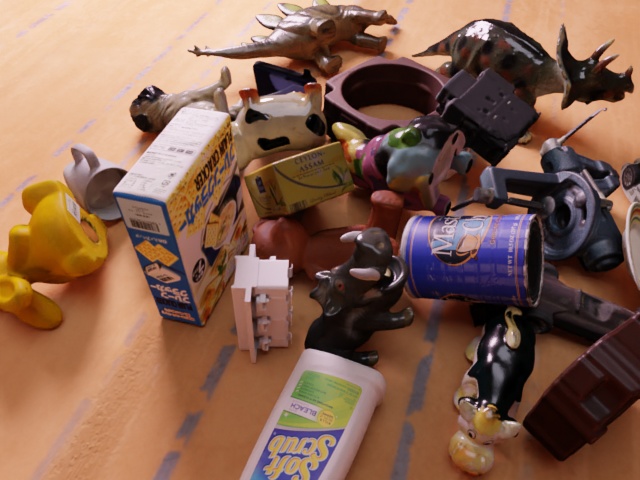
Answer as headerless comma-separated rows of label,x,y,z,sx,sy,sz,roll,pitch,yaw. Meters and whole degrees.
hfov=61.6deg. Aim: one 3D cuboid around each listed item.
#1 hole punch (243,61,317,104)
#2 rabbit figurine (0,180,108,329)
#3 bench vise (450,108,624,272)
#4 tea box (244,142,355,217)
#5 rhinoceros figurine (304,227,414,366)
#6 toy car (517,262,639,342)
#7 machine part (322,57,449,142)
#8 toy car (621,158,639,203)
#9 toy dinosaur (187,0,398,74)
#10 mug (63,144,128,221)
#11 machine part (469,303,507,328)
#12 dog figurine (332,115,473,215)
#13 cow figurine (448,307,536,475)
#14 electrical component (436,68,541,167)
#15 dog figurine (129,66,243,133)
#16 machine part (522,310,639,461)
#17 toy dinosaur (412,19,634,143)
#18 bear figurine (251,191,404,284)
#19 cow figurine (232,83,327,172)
hole punch,-0.064,-0.221,0.891,0.116,0.142,0.092,15,69,7
rabbit figurine,-0.365,0.034,0.685,0.173,0.121,0.162,-24,60,-2
bench vise,0.308,-0.065,0.728,0.240,0.129,0.223,6,66,-19
tea box,-0.034,-0.078,0.731,0.098,0.068,0.170,-22,7,-20
rhinoceros figurine,0.038,0.065,0.585,0.112,0.190,0.073,9,42,-16
toy car,0.329,0.091,0.635,0.202,0.053,0.089,22,48,11
machine part,0.120,-0.218,0.910,0.201,0.087,0.201,-35,55,-26
toy car,0.496,-0.048,0.770,0.074,0.056,0.202,-2,46,6
toy dinosaur,-0.026,-0.414,1.087,0.471,0.104,0.199,-24,43,-32
mug,-0.337,-0.091,0.790,0.107,0.109,0.081,23,55,38
machine part,0.220,0.051,0.693,0.084,0.039,0.139,15,48,7
dog figurine,0.084,-0.114,0.745,0.219,0.191,0.108,20,84,28
cow figurine,0.183,0.153,0.558,0.068,0.098,0.167,20,49,12
electrical component,0.235,-0.182,0.776,0.134,0.058,0.115,41,59,7
dog figurine,-0.227,-0.187,0.892,0.191,0.121,0.172,-12,43,8
machine part,0.282,0.141,0.523,0.179,0.179,0.056,-26,55,-22
toy dinosaur,0.309,-0.307,0.919,0.131,0.192,0.405,-35,57,-30
bear figurine,-0.002,0.001,0.683,0.196,0.131,0.120,14,48,5
cow figurine,-0.085,-0.157,0.796,0.195,0.085,0.127,-7,89,-3
